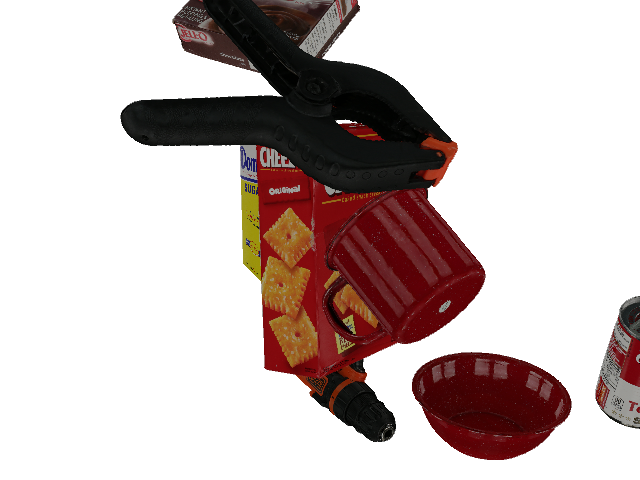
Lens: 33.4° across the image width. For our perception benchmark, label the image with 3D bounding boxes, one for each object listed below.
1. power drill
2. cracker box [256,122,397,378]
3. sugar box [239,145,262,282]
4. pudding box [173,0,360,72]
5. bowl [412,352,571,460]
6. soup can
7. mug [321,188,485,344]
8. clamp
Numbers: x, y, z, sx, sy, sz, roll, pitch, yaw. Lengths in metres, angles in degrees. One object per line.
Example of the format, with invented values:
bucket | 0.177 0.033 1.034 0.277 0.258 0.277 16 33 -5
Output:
power drill | 0.050 0.118 1.238 0.057 0.188 0.185 13 15 -41
cracker box | 0.018 0.002 0.980 0.072 0.214 0.163 5 11 34
sugar box | -0.057 -0.038 1.224 0.048 0.176 0.093 -14 27 -23
pudding box | -0.040 -0.171 0.805 0.114 0.090 0.039 20 -30 24
bowl | 0.172 0.177 1.096 0.162 0.055 0.162 2 24 -1
soup can | 0.289 0.109 0.954 0.068 0.102 0.068 3 36 -3
mug | 0.054 0.027 0.762 0.117 0.081 0.093 -40 -23 5
clamp | -0.016 -0.066 0.562 0.171 0.120 0.039 28 -29 8
